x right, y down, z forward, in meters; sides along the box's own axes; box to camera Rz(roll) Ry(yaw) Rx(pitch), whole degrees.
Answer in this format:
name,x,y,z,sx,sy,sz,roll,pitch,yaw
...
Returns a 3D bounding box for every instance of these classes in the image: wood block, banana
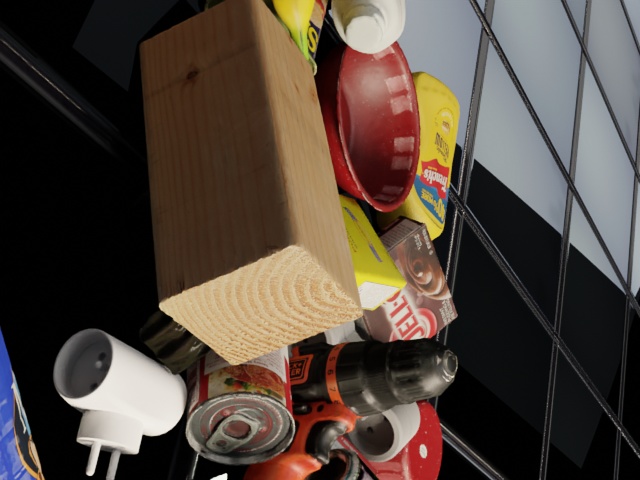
name,x,y,z,sx,sy,sz,roll,pitch,yaw
wood block,-0.047,-0.042,0.658,0.090,0.091,0.206,48,25,-50
banana,-0.007,-0.221,0.770,0.069,0.037,0.197,86,16,-55

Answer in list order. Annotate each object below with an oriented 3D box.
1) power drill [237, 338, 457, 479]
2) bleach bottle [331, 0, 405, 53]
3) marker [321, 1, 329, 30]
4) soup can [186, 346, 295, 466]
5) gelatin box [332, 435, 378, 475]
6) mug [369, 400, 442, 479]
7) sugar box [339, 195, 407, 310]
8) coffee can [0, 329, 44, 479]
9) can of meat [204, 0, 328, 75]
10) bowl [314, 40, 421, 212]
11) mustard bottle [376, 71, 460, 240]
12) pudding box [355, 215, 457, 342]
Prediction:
name,x,y,z,sx,sy,sz,roll,pitch,yaw
power drill,-0.003,0.151,0.694,0.057,0.185,0.187,45,45,-32
bleach bottle,0.039,-0.231,0.862,0.250,0.068,0.102,-83,160,-52
marker,-0.009,-0.173,0.889,0.020,0.020,0.121,50,45,-48
soup can,-0.053,0.087,0.701,0.102,0.068,0.068,-97,164,-50
gelatin box,-0.006,0.184,0.785,0.073,0.030,0.089,48,56,-23
mug,0.053,0.163,0.908,0.093,0.082,0.117,3,85,-61
sugar box,-0.005,0.001,0.815,0.093,0.048,0.176,58,18,21
coffee can,-0.177,0.103,0.471,0.102,0.103,0.140,-37,120,-57
can of meat,-0.036,-0.181,0.802,0.102,0.058,0.084,51,42,-49
bowl,0.031,-0.103,0.917,0.161,0.055,0.162,8,80,-61
mustard bottle,0.091,-0.058,1.022,0.096,0.058,0.191,40,54,-53
pudding box,0.067,0.048,0.951,0.090,0.039,0.113,-36,122,-20
